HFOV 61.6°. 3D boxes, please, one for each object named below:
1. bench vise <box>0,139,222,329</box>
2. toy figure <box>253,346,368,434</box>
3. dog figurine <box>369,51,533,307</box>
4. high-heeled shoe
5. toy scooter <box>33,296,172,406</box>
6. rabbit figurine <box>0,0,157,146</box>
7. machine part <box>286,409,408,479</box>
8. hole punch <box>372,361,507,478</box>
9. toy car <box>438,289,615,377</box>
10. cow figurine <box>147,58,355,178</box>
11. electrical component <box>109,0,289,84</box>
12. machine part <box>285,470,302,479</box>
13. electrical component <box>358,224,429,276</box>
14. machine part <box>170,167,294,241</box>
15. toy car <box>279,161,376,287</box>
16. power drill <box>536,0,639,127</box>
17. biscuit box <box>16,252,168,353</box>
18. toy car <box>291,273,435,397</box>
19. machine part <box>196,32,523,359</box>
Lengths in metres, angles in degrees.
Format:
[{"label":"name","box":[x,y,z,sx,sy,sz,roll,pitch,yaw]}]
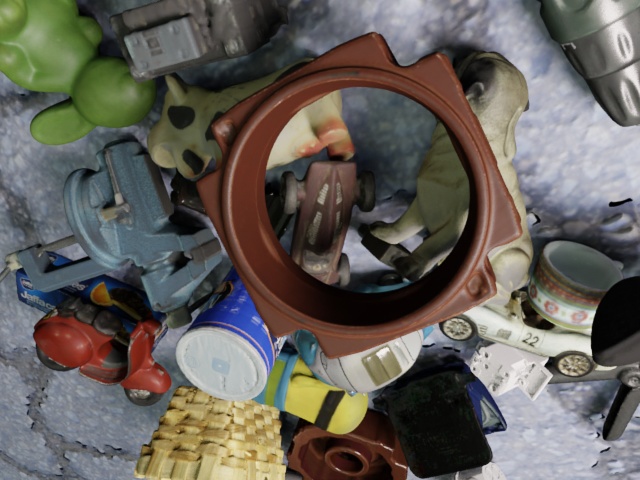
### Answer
[{"label":"bench vise","box":[-0.243,0.012,0.618,0.241,0.129,0.223,-17,108,8]},{"label":"toy figure","box":[-0.027,0.188,0.692,0.180,0.082,0.089,10,109,10]},{"label":"dog figurine","box":[0.155,-0.050,0.479,0.172,0.121,0.190,15,113,-31]},{"label":"high-heeled shoe","box":[0.323,0.090,0.446,0.145,0.249,0.086,67,158,-3]},{"label":"toy scooter","box":[-0.258,0.123,0.660,0.184,0.075,0.135,29,125,-5]},{"label":"rabbit figurine","box":[-0.243,-0.161,0.517,0.170,0.121,0.159,38,133,-3]},{"label":"machine part","box":[0.041,0.300,0.760,0.180,0.056,0.179,9,125,12]},{"label":"hole punch","box":[0.153,0.211,0.657,0.142,0.092,0.116,-28,79,34]},{"label":"toy car","box":[0.203,0.078,0.550,0.202,0.073,0.056,17,129,7]},{"label":"cow figurine","box":[-0.074,-0.113,0.504,0.195,0.085,0.127,-16,72,13]},{"label":"electrical component","box":[-0.102,-0.178,0.450,0.115,0.134,0.058,-7,118,25]},{"label":"machine part","box":[-0.057,0.403,0.847,0.243,0.079,0.079,0,122,19]},{"label":"electrical component","box":[0.077,0.015,0.559,0.063,0.094,0.021,27,102,-39]},{"label":"machine part","box":[-0.093,-0.038,0.578,0.139,0.039,0.084,18,135,-23]},{"label":"toy car","box":[-0.001,-0.002,0.539,0.089,0.053,0.202,1,145,-10]},{"label":"power drill","box":[0.241,-0.214,0.352,0.207,0.086,0.232,-31,106,40]},{"label":"biscuit box","box":[-0.309,0.085,0.735,0.203,0.063,0.059,22,125,3]},{"label":"toy car","box":[0.053,0.113,0.584,0.162,0.103,0.109,-24,116,6]},{"label":"machine part","box":[0.027,-0.029,0.397,0.201,0.087,0.201,-24,96,18]}]
